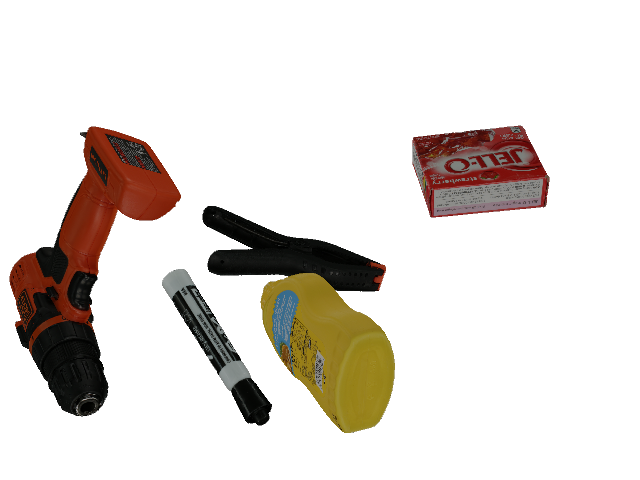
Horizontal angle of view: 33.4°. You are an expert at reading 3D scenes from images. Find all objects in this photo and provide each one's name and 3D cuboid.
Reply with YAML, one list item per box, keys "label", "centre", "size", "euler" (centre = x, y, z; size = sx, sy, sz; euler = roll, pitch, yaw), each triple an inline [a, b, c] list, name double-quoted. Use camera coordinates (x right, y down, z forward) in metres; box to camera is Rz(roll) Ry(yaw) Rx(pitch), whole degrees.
- label: "clamp"
  centre: [-0.031, 0.021, 1.145]
  size: [0.210, 0.036, 0.164]
  euler: [16, 18, -6]
- label: "power drill"
  centre: [-0.180, 0.020, 0.839]
  size: [0.057, 0.188, 0.185]
  euler: [16, 24, -39]
- label: "mustard bottle"
  centre: [-0.005, 0.083, 0.947]
  size: [0.058, 0.096, 0.192]
  euler: [-10, 27, -25]
- label: "gelatin box"
  centre: [0.118, -0.053, 0.797]
  size: [0.089, 0.030, 0.073]
  euler: [-6, 37, -2]
- label: "marker"
  centre: [-0.066, 0.068, 0.680]
  size: [0.020, 0.121, 0.020]
  euler: [-27, -30, -17]
